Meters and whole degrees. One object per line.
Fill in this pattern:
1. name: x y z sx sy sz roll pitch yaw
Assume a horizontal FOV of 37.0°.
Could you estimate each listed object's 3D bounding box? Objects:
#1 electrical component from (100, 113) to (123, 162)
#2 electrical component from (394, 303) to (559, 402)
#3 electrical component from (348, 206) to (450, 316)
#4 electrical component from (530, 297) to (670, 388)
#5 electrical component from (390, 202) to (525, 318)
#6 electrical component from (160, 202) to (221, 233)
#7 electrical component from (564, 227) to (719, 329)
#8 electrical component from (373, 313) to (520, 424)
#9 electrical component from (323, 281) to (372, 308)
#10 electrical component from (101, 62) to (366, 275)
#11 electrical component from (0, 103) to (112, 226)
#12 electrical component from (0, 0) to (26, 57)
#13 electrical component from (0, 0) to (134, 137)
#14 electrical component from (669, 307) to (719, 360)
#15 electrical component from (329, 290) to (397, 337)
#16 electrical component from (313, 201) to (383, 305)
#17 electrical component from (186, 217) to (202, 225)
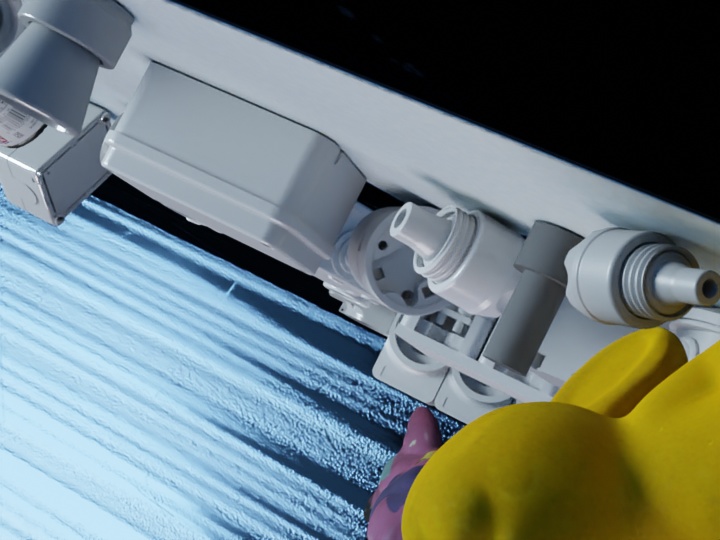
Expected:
1. electrical component: -0.138 -0.078 0.738 0.077 0.043 0.079 26 175 4
2. electrical component: 0.108 0.047 0.630 0.150 0.061 0.089 25 175 20
3. electrical component: 0.023 -0.007 0.558 0.055 0.055 0.047 28 179 -16
4. electrical component: 0.127 0.042 0.534 0.089 0.050 0.056 23 174 42
5. electrical component: 0.044 -0.008 0.486 0.062 0.043 0.043 29 175 -17
6. electrical component: -0.115 -0.058 0.817 0.079 0.044 0.077 21 172 46
7. electrical component: 0.098 0.004 0.367 0.035 0.035 0.061 29 173 -23
8. electrical component: 0.096 0.071 0.785 0.150 0.089 0.061 26 175 12
9. electrical component: 0.000 0.000 0.807 0.040 0.046 0.040 27 175 2
10. electrical component: -0.063 -0.049 0.545 0.113 0.057 0.078 25 175 19
11. electrical component: -0.235 -0.094 0.839 0.061 0.096 0.061 26 146 20
12. electrical component: -0.196 -0.127 0.536 0.044 0.044 0.065 30 179 -32
13. electrical component: -0.126 -0.090 0.450 0.045 0.055 0.045 27 175 2
14. electrical component: 0.160 0.052 0.446 0.080 0.051 0.080 27 175 2
15. electrical component: 0.024 0.022 0.860 0.089 0.055 0.050 27 175 2
16. electrical component: -0.021 -0.020 0.684 0.100 0.048 0.100 29 175 -30
17. electrical component: -0.128 -0.055 0.970 0.046 0.040 0.040 23 178 -26
